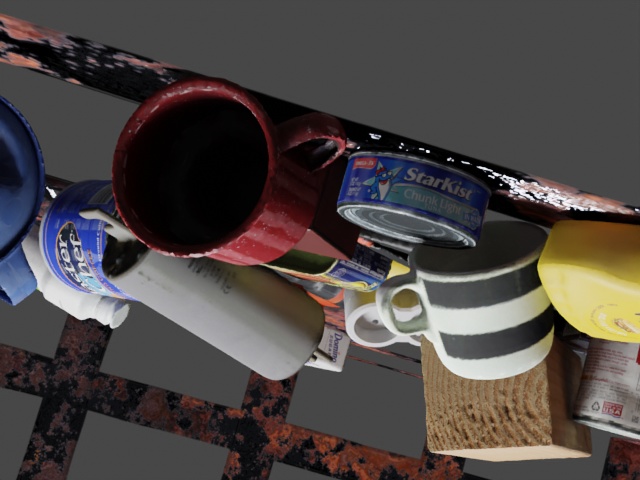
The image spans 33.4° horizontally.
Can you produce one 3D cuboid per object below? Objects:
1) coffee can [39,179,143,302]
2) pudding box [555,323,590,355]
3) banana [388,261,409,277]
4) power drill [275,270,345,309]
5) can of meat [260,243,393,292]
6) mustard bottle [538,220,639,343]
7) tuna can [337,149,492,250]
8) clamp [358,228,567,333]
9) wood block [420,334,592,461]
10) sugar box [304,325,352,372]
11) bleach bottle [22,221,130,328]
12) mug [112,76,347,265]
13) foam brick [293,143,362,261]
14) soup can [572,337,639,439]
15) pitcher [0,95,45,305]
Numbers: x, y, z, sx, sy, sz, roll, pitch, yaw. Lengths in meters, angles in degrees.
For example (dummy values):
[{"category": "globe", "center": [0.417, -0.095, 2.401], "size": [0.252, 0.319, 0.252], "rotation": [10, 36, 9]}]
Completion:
[{"category": "coffee can", "center": [-0.162, -0.001, 0.896], "size": [0.102, 0.103, 0.141], "rotation": [22, 169, -34]}, {"category": "pudding box", "center": [0.249, 0.081, 0.905], "size": [0.090, 0.039, 0.113], "rotation": [15, 173, 0]}, {"category": "banana", "center": [0.061, 0.019, 0.846], "size": [0.198, 0.037, 0.069], "rotation": [14, 171, 10]}, {"category": "power drill", "center": [-0.009, 0.036, 1.008], "size": [0.184, 0.057, 0.188], "rotation": [25, 169, -29]}, {"category": "can of meat", "center": [-0.005, 0.001, 0.793], "size": [0.102, 0.057, 0.083], "rotation": [11, 173, 33]}, {"category": "mustard bottle", "center": [0.217, 0.029, 0.565], "size": [0.192, 0.058, 0.096], "rotation": [4, 151, 49]}, {"category": "tuna can", "center": [0.054, -0.022, 0.616], "size": [0.086, 0.034, 0.086], "rotation": [15, 171, 2]}, {"category": "clamp", "center": [0.123, 0.023, 0.736], "size": [0.209, 0.036, 0.165], "rotation": [23, 171, -16]}, {"category": "wood block", "center": [0.153, 0.126, 0.845], "size": [0.091, 0.090, 0.205], "rotation": [-8, 165, 20]}, {"category": "sugar box", "center": [-0.064, 0.082, 1.062], "size": [0.176, 0.048, 0.094], "rotation": [23, 168, -34]}, {"category": "bleach bottle", "center": [-0.283, 0.006, 1.016], "size": [0.251, 0.068, 0.102], "rotation": [33, 169, 14]}, {"category": "mug", "center": [-0.040, -0.036, 0.566], "size": [0.117, 0.093, 0.081], "rotation": [-26, 163, 14]}, {"category": "foam brick", "center": [-0.009, -0.025, 0.654], "size": [0.053, 0.051, 0.078], "rotation": [12, 170, 22]}, {"category": "soup can", "center": [0.234, 0.094, 0.804], "size": [0.068, 0.102, 0.068], "rotation": [15, 172, 2]}, {"category": "pitcher", "center": [-0.296, -0.038, 0.800], "size": [0.144, 0.149, 0.243], "rotation": [8, 179, -29]}]
